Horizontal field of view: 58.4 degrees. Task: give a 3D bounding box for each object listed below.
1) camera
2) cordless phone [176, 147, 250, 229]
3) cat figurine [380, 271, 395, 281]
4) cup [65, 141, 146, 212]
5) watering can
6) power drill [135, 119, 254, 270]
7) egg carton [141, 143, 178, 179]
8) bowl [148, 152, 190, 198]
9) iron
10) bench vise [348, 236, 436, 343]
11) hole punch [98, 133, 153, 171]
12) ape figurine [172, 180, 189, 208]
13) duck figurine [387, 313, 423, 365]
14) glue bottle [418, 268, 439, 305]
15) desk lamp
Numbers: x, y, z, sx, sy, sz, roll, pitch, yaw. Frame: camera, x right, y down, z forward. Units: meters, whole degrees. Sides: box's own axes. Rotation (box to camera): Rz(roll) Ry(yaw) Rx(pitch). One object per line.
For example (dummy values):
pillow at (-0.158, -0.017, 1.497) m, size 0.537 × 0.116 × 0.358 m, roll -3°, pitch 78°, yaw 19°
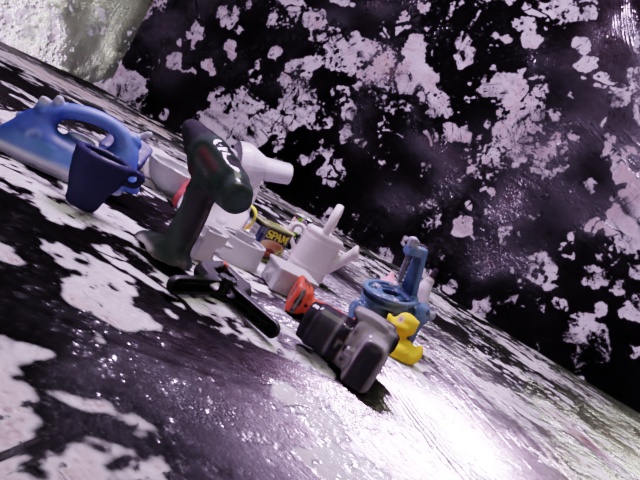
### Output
camera at (0.043, 0.141, 0.855) m, size 0.136 × 0.101 × 0.143 m, roll 31°, pitch 6°, yaw 8°
cordless phone at (-0.207, -0.100, 1.233) m, size 0.147 × 0.185 × 0.094 m, roll 30°, pitch 6°, yaw -3°
cat figurine at (0.161, 0.134, 1.403) m, size 0.067 × 0.117 × 0.128 m, roll 33°, pitch 6°, yaw 22°
cup at (-0.345, -0.089, 0.903) m, size 0.118 × 0.095 × 0.091 m, roll 25°, pitch 8°, yaw -40°
watering can at (0.013, 0.005, 1.384) m, size 0.173 × 0.194 × 0.100 m, roll 29°, pitch 6°, yaw -16°
power drill at (-0.201, -0.070, 0.900) m, size 0.076 × 0.208 × 0.228 m, roll 24°, pitch 9°, yaw -47°
egg carton at (-0.439, -0.204, 1.520) m, size 0.149 × 0.069 × 0.108 m, roll 35°, pitch 7°, yaw 38°
bowl at (-0.355, -0.144, 1.411) m, size 0.167 × 0.074 × 0.167 m, roll 30°, pitch 6°, yaw -3°
iron at (-0.430, -0.179, 1.015) m, size 0.259 × 0.141 × 0.118 m, roll 25°, pitch 8°, yaw -40°
bench vise at (0.178, 0.105, 1.232) m, size 0.121 × 0.219 × 0.208 m, roll 35°, pitch 7°, yaw 37°
hole punch at (-0.450, -0.199, 1.321) m, size 0.109 × 0.091 × 0.101 m, roll 29°, pitch 6°, yaw -12°
ape figurine at (-0.295, -0.108, 1.322) m, size 0.077 × 0.092 × 0.076 m, roll 34°, pitch 7°, yaw 33°
duck figurine at (0.163, 0.187, 1.122) m, size 0.104 × 0.086 × 0.077 m, roll 31°, pitch 6°, yaw 5°
glue bottle at (0.255, 0.148, 1.476) m, size 0.078 × 0.173 × 0.037 m, roll 32°, pitch 6°, yaw 14°
desk lamp at (-0.180, -0.143, 1.583) m, size 0.204 × 0.213 × 0.117 m, roll 27°, pitch 7°, yaw -29°
